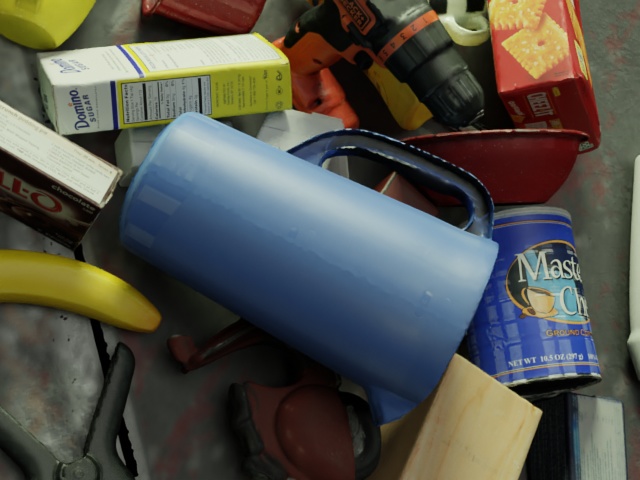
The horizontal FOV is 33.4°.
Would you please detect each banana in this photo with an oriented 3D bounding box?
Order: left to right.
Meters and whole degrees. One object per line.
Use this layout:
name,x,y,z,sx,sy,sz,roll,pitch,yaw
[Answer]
banana,-0.211,0.039,0.748,0.197,0.037,0.069,-3,76,-26

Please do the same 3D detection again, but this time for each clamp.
clamp,-0.159,0.153,0.729,0.120,0.039,0.171,-23,82,-19

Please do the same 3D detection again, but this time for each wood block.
wood block,0.075,0.201,0.789,0.090,0.091,0.206,34,61,-11

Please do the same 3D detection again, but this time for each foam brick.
foam brick,0.051,-0.005,0.873,0.051,0.053,0.078,38,62,-8

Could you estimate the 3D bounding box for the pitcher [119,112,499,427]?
pitcher,-0.005,0.001,0.737,0.243,0.145,0.149,27,30,3

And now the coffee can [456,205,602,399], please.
coffee can,0.166,0.054,0.875,0.102,0.103,0.140,0,72,-24

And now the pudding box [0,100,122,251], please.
pudding box,-0.205,-0.047,0.750,0.113,0.090,0.039,29,62,-13

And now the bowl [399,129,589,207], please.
bowl,0.140,-0.056,0.881,0.161,0.162,0.055,-1,90,-25

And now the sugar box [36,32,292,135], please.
sugar box,-0.118,-0.119,0.802,0.176,0.093,0.048,-11,117,-16

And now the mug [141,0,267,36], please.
mug,-0.090,-0.219,0.870,0.081,0.093,0.117,17,41,-24

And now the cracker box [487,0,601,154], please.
cracker box,0.195,-0.198,0.944,0.072,0.164,0.213,-9,71,19

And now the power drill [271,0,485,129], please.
power drill,0.031,-0.136,0.833,0.057,0.188,0.184,-34,87,-31

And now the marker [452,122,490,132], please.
marker,0.131,-0.104,0.963,0.121,0.020,0.020,30,62,-12

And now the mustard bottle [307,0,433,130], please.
mustard bottle,0.038,-0.187,0.905,0.058,0.096,0.192,-35,80,-2

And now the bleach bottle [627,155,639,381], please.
bleach bottle,0.334,0.040,0.981,0.102,0.068,0.251,16,69,-19
